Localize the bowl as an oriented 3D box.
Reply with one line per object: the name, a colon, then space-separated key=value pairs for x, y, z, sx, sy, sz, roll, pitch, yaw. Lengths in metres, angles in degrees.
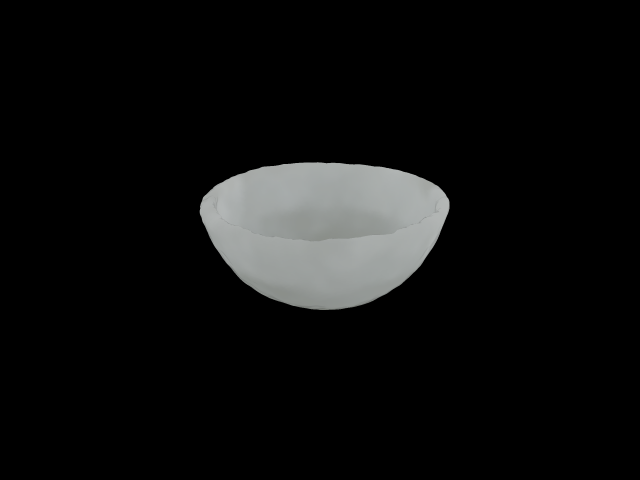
bowl: x=0.004 y=0.001 z=0.400 sx=0.167 sy=0.075 sz=0.167 roll=0 pitch=23 yaw=0
